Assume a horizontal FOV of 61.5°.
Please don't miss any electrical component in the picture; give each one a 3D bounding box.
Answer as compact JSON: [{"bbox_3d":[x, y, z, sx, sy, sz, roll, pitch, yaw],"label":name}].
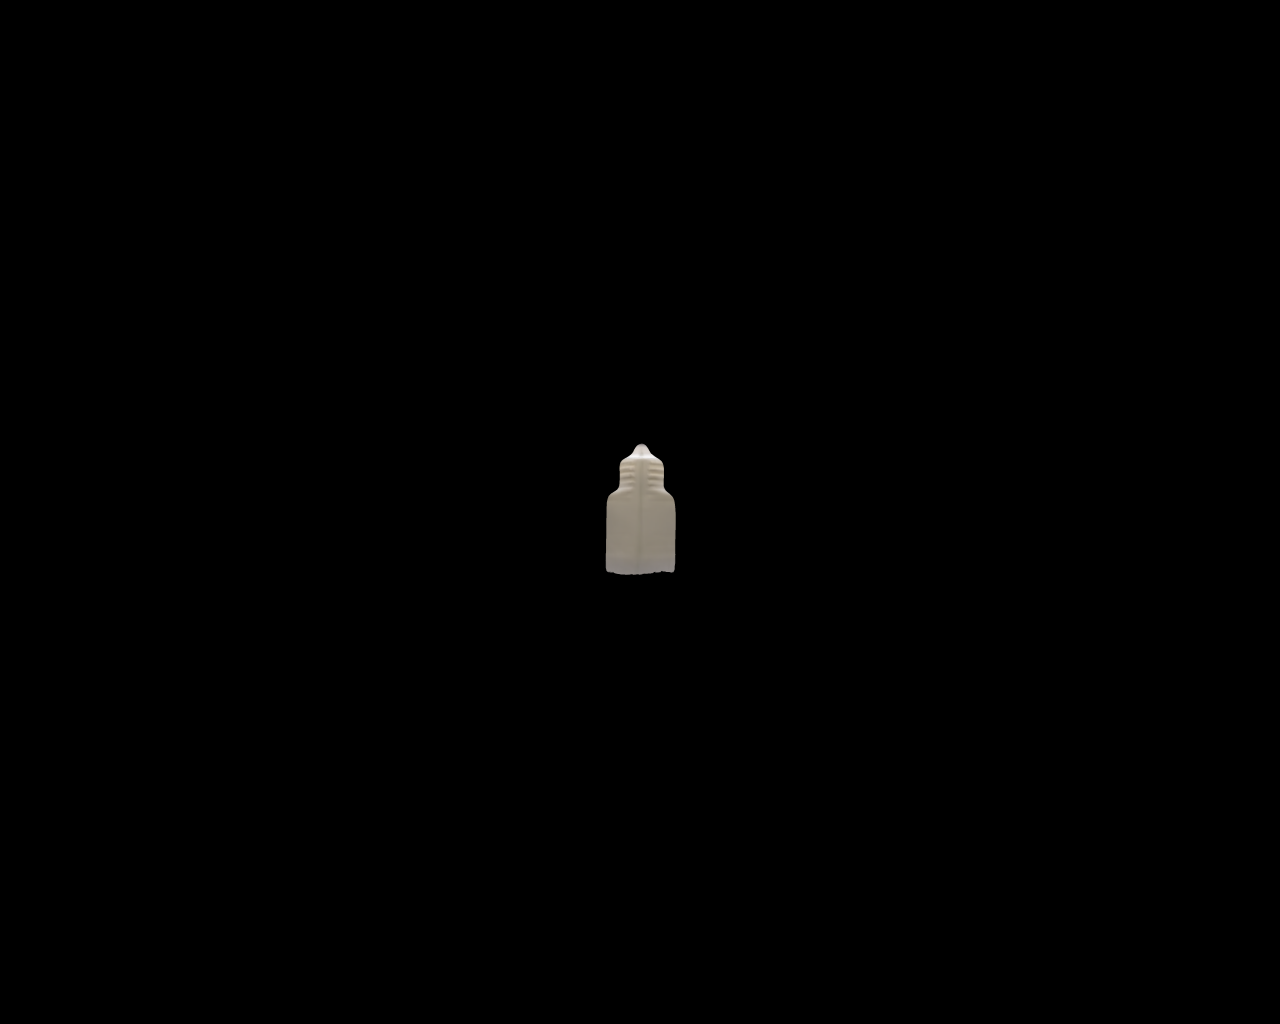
[{"bbox_3d":[0.001,-0.003,0.650,0.043,0.081,0.043,0,0,0],"label":"electrical component"}]
